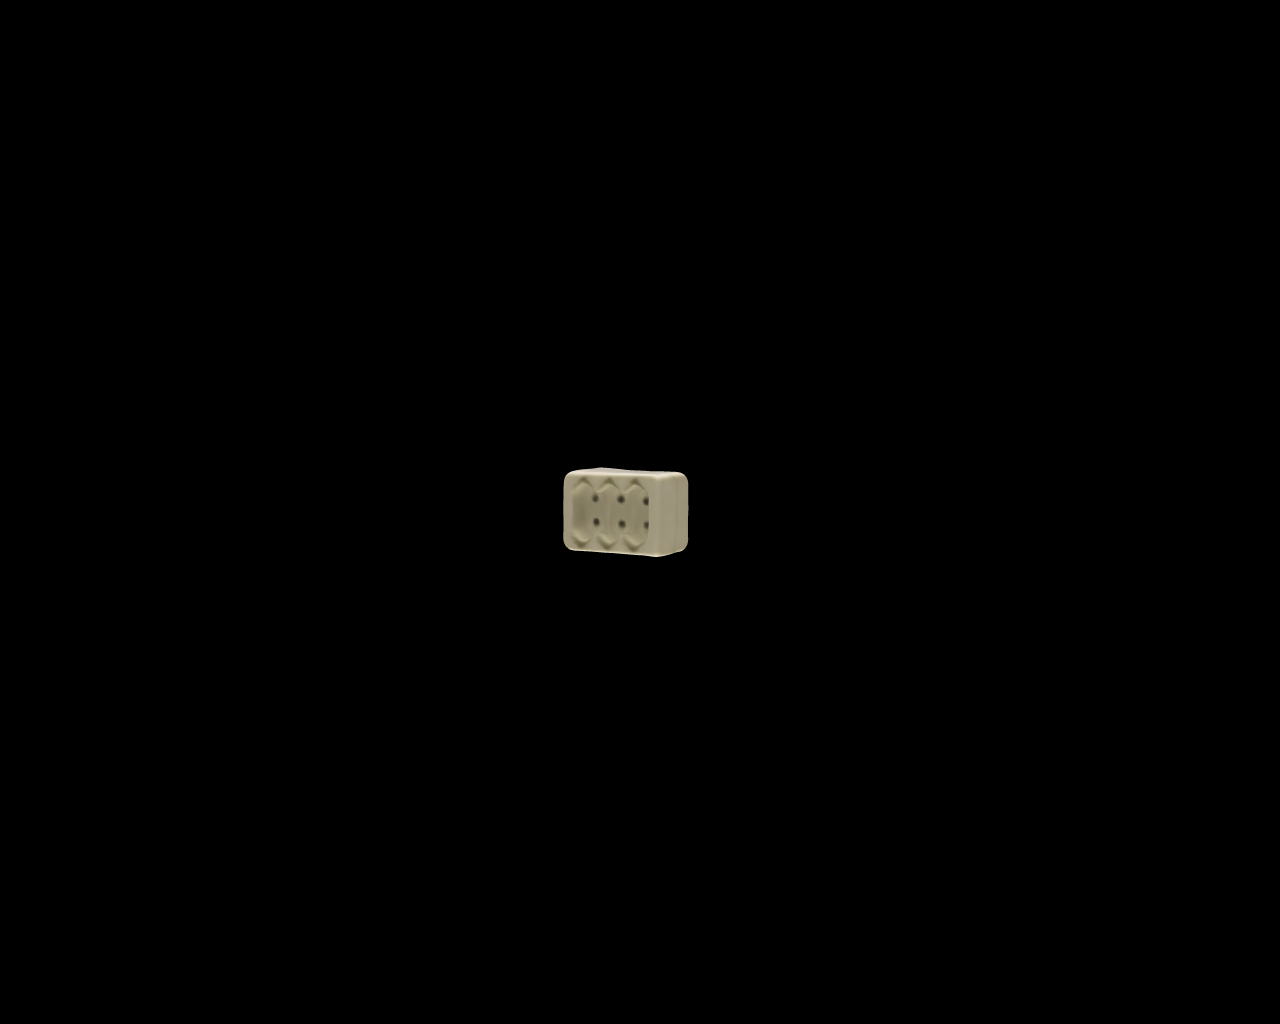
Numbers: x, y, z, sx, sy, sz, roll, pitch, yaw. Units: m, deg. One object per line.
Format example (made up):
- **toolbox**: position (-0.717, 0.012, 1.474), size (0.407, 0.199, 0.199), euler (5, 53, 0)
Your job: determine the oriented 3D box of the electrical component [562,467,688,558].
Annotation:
- **electrical component**: position (0.001, -0.003, 0.650), size (0.066, 0.047, 0.077), euler (4, 8, 29)
